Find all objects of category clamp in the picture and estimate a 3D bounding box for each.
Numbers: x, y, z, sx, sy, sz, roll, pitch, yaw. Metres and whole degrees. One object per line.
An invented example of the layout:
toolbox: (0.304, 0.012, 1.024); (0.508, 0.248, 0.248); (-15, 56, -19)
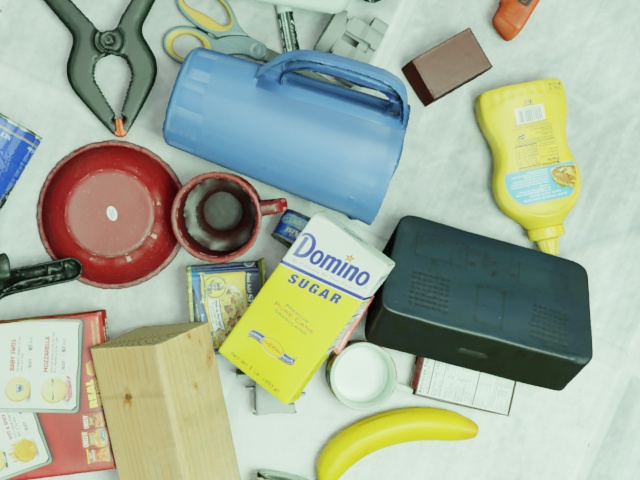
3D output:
clamp: (-0.216, -0.217, 1.136); (0.164, 0.036, 0.210); (-14, 93, -7)
clamp: (-0.331, 0.046, 1.090); (0.172, 0.120, 0.039); (-17, 74, 34)

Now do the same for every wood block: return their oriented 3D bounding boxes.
wood block: (-0.152, 0.196, 1.085); (0.091, 0.090, 0.206); (-7, 98, 31)

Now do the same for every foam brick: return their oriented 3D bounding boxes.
foam brick: (0.139, -0.188, 1.168); (0.078, 0.053, 0.051); (-30, 93, -6)

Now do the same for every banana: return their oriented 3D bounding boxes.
banana: (0.075, 0.220, 1.165); (0.197, 0.037, 0.069); (-22, 110, -5)

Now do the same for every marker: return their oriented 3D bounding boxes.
marker: (-0.035, -0.230, 1.166); (0.020, 0.020, 0.121); (-10, 90, -7)

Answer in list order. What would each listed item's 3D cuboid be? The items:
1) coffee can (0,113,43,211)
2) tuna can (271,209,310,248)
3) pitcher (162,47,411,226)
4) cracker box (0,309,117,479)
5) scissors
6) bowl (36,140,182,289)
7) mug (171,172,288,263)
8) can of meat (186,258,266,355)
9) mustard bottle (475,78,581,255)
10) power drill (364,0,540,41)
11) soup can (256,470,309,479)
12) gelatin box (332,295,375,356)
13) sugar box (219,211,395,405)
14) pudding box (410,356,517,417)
coffee can: (-0.362, -0.068, 1.084); (0.102, 0.103, 0.140); (29, 86, -5)
tuna can: (-0.007, 0.001, 1.132); (0.086, 0.086, 0.034); (30, 84, -5)
pitcher: (-0.032, -0.122, 1.106); (0.243, 0.145, 0.149); (18, 90, -3)
cracker box: (-0.321, 0.164, 1.102); (0.213, 0.072, 0.164); (-6, 89, -6)
scissors: (-0.085, -0.194, 1.151); (0.202, 0.016, 0.096); (41, 90, 3)
bowl: (-0.220, -0.027, 1.124); (0.162, 0.055, 0.162); (0, 90, -7)
mug: (-0.092, -0.030, 1.116); (0.117, 0.081, 0.093); (-12, 96, 4)
can of meat: (-0.097, 0.072, 1.136); (0.084, 0.057, 0.102); (-4, 90, -5)
mustard bottle: (0.235, -0.076, 1.174); (0.096, 0.058, 0.191); (-12, 90, -7)
power drill: (0.153, -0.300, 1.168); (0.187, 0.057, 0.184); (34, 86, -5)
soup can: (-0.046, 0.302, 1.132); (0.068, 0.068, 0.102); (14, 87, -6)
gelatin box: (0.023, 0.082, 1.132); (0.030, 0.089, 0.073); (31, 86, -5)
sugar box: (-0.014, 0.067, 1.066); (0.093, 0.048, 0.176); (36, 102, 11)
pudding box: (0.161, 0.139, 1.173); (0.113, 0.039, 0.090); (14, 87, -4)
